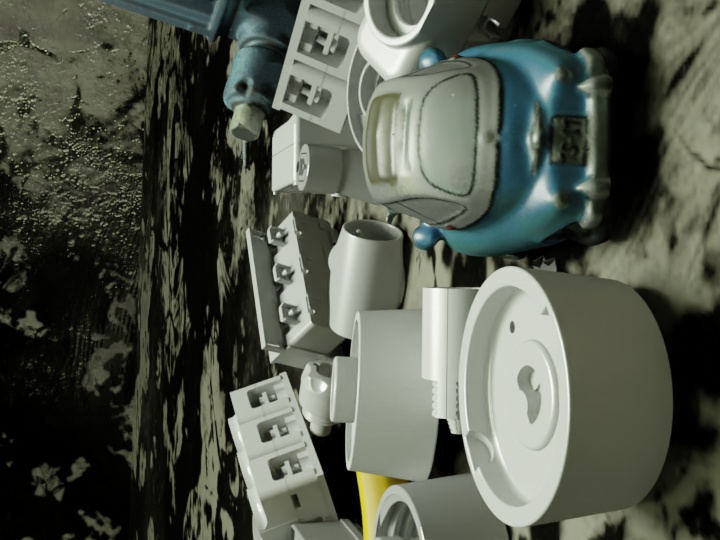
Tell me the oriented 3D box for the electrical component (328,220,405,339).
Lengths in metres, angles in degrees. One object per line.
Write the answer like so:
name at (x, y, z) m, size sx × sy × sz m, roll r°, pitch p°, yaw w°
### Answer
electrical component at (0.000, 0.000, 0.782) m, size 0.079 × 0.044 × 0.077 m, roll -123°, pitch 38°, yaw -62°

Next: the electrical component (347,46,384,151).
electrical component at (0.035, -0.113, 0.681) m, size 0.099 × 0.064 × 0.099 m, roll 6°, pitch 97°, yaw 59°

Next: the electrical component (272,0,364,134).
electrical component at (-0.004, -0.178, 0.743) m, size 0.150 × 0.062 × 0.089 m, roll 114°, pitch 178°, yaw -52°

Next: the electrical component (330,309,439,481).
electrical component at (0.013, 0.076, 0.669) m, size 0.108 × 0.060 × 0.108 m, roll -176°, pitch 90°, yaw -86°

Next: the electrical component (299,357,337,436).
electrical component at (-0.028, 0.106, 0.872) m, size 0.043 × 0.043 × 0.062 m, roll -115°, pitch 29°, yaw -55°

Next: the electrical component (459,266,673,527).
electrical component at (0.090, 0.053, 0.457) m, size 0.108 × 0.060 × 0.108 m, roll -179°, pitch 90°, yaw -73°

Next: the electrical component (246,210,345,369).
electrical component at (-0.047, 0.015, 0.900) m, size 0.063 × 0.079 × 0.121 m, roll -44°, pitch 43°, yaw 36°

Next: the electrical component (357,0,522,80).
electrical component at (0.042, -0.144, 0.576) m, size 0.053 × 0.059 × 0.095 m, roll 52°, pitch 127°, yaw 35°

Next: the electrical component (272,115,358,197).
electrical component at (-0.035, -0.093, 0.870) m, size 0.096 × 0.062 × 0.061 m, roll 174°, pitch 97°, yaw -73°

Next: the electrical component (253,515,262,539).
electrical component at (-0.065, 0.228, 0.964) m, size 0.045 × 0.055 × 0.045 m, roll -179°, pitch 90°, yaw -73°

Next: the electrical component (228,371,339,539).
electrical component at (-0.066, 0.170, 0.912) m, size 0.150 × 0.062 × 0.089 m, roll -120°, pitch 12°, yaw -59°

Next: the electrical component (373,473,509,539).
electrical component at (0.039, 0.173, 0.620) m, size 0.108 × 0.060 × 0.108 m, roll -179°, pitch 90°, yaw -73°

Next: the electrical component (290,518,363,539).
electrical component at (-0.016, 0.255, 0.802) m, size 0.109 × 0.056 × 0.108 m, roll -161°, pitch 73°, yaw -72°

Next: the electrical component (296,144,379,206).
electrical component at (-0.014, -0.073, 0.793) m, size 0.044 × 0.065 × 0.044 m, roll -175°, pitch 90°, yaw -73°

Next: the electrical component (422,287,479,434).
electrical component at (0.056, 0.050, 0.598) m, size 0.043 × 0.043 × 0.081 m, roll -178°, pitch 89°, yaw -73°
